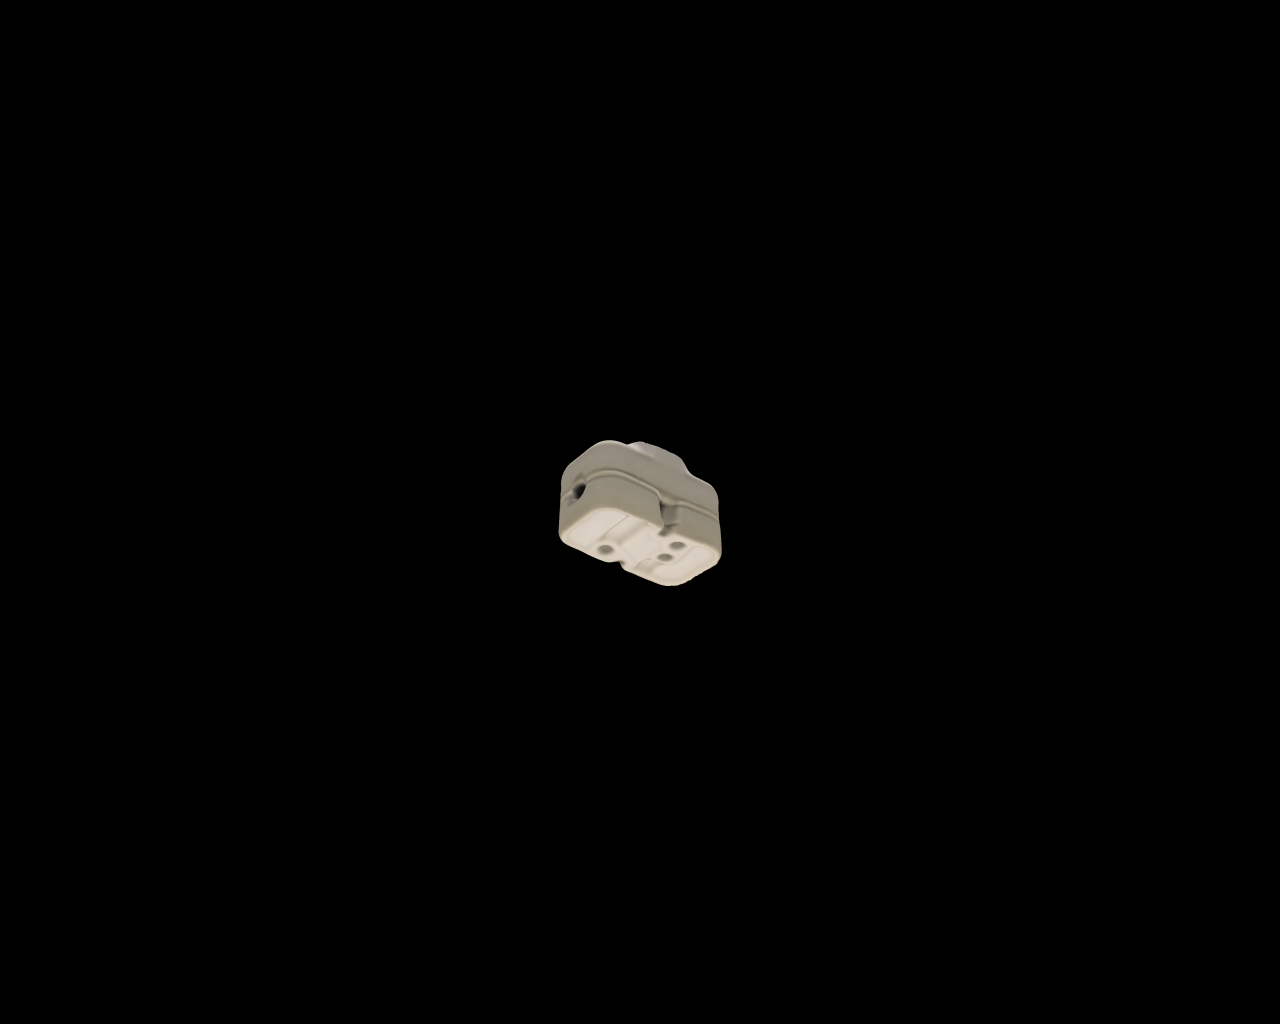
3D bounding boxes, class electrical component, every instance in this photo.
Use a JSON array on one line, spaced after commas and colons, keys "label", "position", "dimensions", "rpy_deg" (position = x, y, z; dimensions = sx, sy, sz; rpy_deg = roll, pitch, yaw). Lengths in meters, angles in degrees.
[{"label": "electrical component", "position": [0.001, -0.003, 0.650], "dimensions": [0.095, 0.059, 0.053], "rpy_deg": [24, -41, -31]}]
